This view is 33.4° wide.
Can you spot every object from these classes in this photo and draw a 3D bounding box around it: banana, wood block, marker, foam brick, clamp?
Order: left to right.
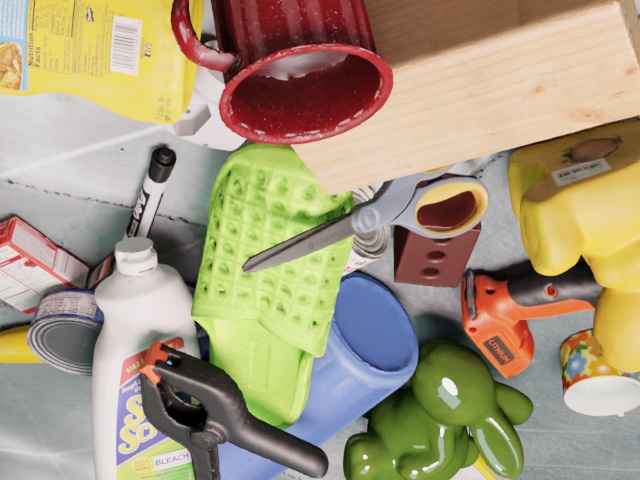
[{"bbox_3d":[-0.222,0.105,0.998,0.197,0.037,0.070,8,143,-6],"label":"banana"},{"bbox_3d":[-0.132,-0.030,0.823,0.020,0.020,0.121,14,142,-14],"label":"marker"},{"bbox_3d":[-0.088,0.150,0.831,0.120,0.039,0.171,-35,113,23],"label":"clamp"},{"bbox_3d":[0.087,-0.007,0.808,0.053,0.051,0.078,6,143,-4],"label":"foam brick"},{"bbox_3d":[0.081,-0.109,0.639,0.206,0.091,0.090,-14,140,23],"label":"wood block"}]

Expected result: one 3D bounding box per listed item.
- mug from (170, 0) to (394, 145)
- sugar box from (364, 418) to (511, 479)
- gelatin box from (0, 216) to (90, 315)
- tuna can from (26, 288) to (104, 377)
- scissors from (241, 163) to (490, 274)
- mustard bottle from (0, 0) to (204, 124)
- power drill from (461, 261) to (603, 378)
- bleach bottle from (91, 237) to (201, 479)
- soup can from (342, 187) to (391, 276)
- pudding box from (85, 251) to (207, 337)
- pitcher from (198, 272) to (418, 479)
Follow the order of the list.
[{"bbox_3d":[-0.024,-0.110,0.565,0.117,0.081,0.093,3,152,-29],"label":"mug"},{"bbox_3d":[0.126,0.226,1.126,0.093,0.048,0.176,-17,135,25],"label":"sugar box"},{"bbox_3d":[-0.251,0.022,0.896,0.073,0.030,0.089,-20,137,30],"label":"gelatin box"},{"bbox_3d":[-0.200,0.078,0.897,0.086,0.033,0.086,4,140,3],"label":"tuna can"},{"bbox_3d":[0.035,-0.035,0.708,0.201,0.096,0.016,-6,-171,-34],"label":"scissors"},{"bbox_3d":[-0.169,-0.132,0.640,0.191,0.058,0.096,10,114,1],"label":"mustard bottle"},{"bbox_3d":[0.225,0.057,0.882,0.188,0.057,0.184,-20,134,25],"label":"power drill"},{"bbox_3d":[-0.145,0.116,0.860,0.102,0.068,0.251,-9,118,-15],"label":"bleach bottle"},{"bbox_3d":[-0.005,0.001,0.813,0.102,0.068,0.068,-27,134,35],"label":"soup can"},{"bbox_3d":[-0.156,0.063,0.936,0.113,0.039,0.090,25,138,-29],"label":"pudding box"},{"bbox_3d":[-0.037,0.125,0.938,0.243,0.145,0.149,-40,171,38],"label":"pitcher"}]
